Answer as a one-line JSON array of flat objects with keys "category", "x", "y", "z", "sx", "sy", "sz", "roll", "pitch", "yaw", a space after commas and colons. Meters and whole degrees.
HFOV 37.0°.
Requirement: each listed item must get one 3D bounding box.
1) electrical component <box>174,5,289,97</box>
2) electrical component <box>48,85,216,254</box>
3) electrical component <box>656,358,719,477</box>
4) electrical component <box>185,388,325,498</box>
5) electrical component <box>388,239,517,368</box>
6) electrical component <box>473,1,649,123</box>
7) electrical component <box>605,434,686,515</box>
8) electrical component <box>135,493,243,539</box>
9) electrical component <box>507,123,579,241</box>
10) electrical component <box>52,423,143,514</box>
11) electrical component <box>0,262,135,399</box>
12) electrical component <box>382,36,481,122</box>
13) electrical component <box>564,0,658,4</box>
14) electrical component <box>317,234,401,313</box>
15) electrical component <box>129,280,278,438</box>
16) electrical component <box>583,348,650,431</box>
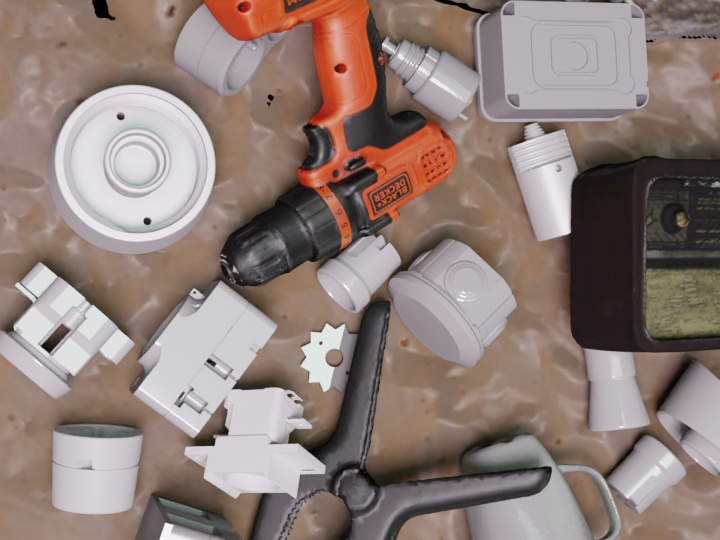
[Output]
[{"category": "electrical component", "x": -0.079, "y": -0.188, "z": 0.714, "sx": 0.074, "sy": 0.052, "sz": 0.138, "roll": 34, "pitch": 79, "yaw": 10}, {"category": "electrical component", "x": -0.143, "y": -0.066, "z": 0.685, "sx": 0.108, "sy": 0.060, "sz": 0.108, "roll": 1, "pitch": 87, "yaw": -15}, {"category": "electrical component", "x": 0.265, "y": 0.113, "z": 0.773, "sx": 0.099, "sy": 0.099, "sz": 0.064, "roll": 44, "pitch": 84, "yaw": -10}, {"category": "electrical component", "x": -0.066, "y": 0.110, "z": 0.694, "sx": 0.081, "sy": 0.042, "sz": 0.063, "roll": -5, "pitch": 58, "yaw": 22}, {"category": "electrical component", "x": 0.062, "y": 0.023, "z": 0.728, "sx": 0.051, "sy": 0.080, "sz": 0.080, "roll": -43, "pitch": 99, "yaw": -18}, {"category": "electrical component", "x": 0.142, "y": -0.147, "z": 0.768, "sx": 0.113, "sy": 0.057, "sz": 0.078, "roll": -3, "pitch": 89, "yaw": -16}, {"category": "electrical component", "x": 0.207, "y": 0.150, "z": 0.783, "sx": 0.046, "sy": 0.040, "sz": 0.040, "roll": -43, "pitch": 99, "yaw": -7}, {"category": "electrical component", "x": -0.126, "y": 0.242, "z": 0.653, "sx": 0.060, "sy": 0.105, "sz": 0.186, "roll": 21, "pitch": 82, "yaw": -14}, {"category": "electrical component", "x": 0.135, "y": -0.065, "z": 0.770, "sx": 0.043, "sy": 0.043, "sz": 0.081, "roll": -19, "pitch": 93, "yaw": -15}, {"category": "electrical component", "x": -0.166, "y": 0.124, "z": 0.674, "sx": 0.055, "sy": 0.055, "sz": 0.047, "roll": 5, "pitch": 90, "yaw": -15}, {"category": "electrical component", "x": -0.190, "y": 0.042, "z": 0.670, "sx": 0.078, "sy": 0.058, "sz": 0.057, "roll": 43, "pitch": 75, "yaw": -10}, {"category": "electrical component", "x": 0.048, "y": -0.136, "z": 0.751, "sx": 0.078, "sy": 0.040, "sz": 0.040, "roll": 32, "pitch": 80, "yaw": -11}, {"category": "electrical component", "x": 0.188, "y": -0.222, "z": 0.791, "sx": 0.077, "sy": 0.043, "sz": 0.079, "roll": -45, "pitch": 99, "yaw": -13}, {"category": "electrical component", "x": 0.000, "y": 0.000, "z": 0.733, "sx": 0.046, "sy": 0.040, "sz": 0.040, "roll": -44, "pitch": 99, "yaw": -18}, {"category": "electrical component", "x": -0.105, "y": 0.054, "z": 0.695, "sx": 0.056, "sy": 0.050, "sz": 0.089, "roll": 39, "pitch": 79, "yaw": -11}, {"category": "electrical component", "x": 0.183, "y": 0.081, "z": 0.779, "sx": 0.044, "sy": 0.044, "sz": 0.065, "roll": -6, "pitch": 84, "yaw": -16}]
